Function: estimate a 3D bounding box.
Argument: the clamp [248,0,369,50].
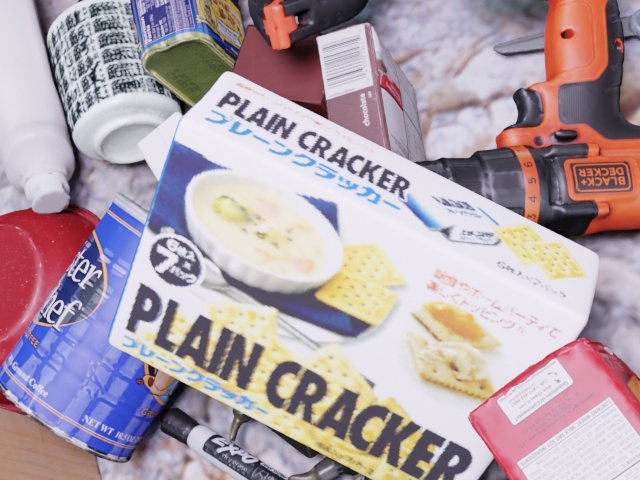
[{"bbox_3d":[-0.005,-0.169,0.705,0.120,0.039,0.171,-2,26,35],"label":"clamp"}]

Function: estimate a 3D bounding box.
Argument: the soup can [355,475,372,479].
[{"bbox_3d":[0.000,0.184,0.599,0.102,0.068,0.068,-31,62,12],"label":"soup can"}]

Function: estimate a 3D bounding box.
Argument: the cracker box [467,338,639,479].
[{"bbox_3d":[0.172,0.156,0.476,0.072,0.164,0.214,-39,60,9],"label":"cracker box"}]

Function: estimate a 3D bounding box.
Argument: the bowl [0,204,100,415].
[{"bbox_3d":[-0.220,0.040,0.761,0.162,0.055,0.162,-9,68,22],"label":"bowl"}]

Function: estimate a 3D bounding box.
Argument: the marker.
[{"bbox_3d":[-0.055,0.138,0.669,0.121,0.020,0.020,26,83,30],"label":"marker"}]

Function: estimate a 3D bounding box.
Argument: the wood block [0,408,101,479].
[{"bbox_3d":[-0.221,0.153,0.632,0.090,0.206,0.091,-27,62,13],"label":"wood block"}]

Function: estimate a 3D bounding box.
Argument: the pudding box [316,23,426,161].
[{"bbox_3d":[0.036,-0.064,0.661,0.039,0.090,0.113,-14,66,18],"label":"pudding box"}]

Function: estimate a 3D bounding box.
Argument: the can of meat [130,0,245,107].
[{"bbox_3d":[-0.089,-0.148,0.744,0.057,0.102,0.084,-21,66,17],"label":"can of meat"}]

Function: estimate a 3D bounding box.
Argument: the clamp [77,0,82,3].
[{"bbox_3d":[-0.141,-0.258,0.844,0.165,0.036,0.210,-25,60,19],"label":"clamp"}]

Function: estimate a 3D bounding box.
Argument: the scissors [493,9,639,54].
[{"bbox_3d":[0.212,-0.118,0.643,0.202,0.016,0.096,-21,64,17],"label":"scissors"}]

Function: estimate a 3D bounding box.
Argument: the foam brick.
[{"bbox_3d":[-0.014,-0.109,0.722,0.078,0.053,0.051,13,77,27],"label":"foam brick"}]

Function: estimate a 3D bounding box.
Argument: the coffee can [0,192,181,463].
[{"bbox_3d":[-0.125,0.055,0.684,0.103,0.102,0.140,32,87,30],"label":"coffee can"}]

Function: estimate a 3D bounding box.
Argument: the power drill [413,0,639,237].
[{"bbox_3d":[0.116,-0.090,0.607,0.184,0.057,0.187,-2,77,-11],"label":"power drill"}]

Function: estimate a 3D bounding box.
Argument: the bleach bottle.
[{"bbox_3d":[-0.232,-0.133,0.804,0.068,0.103,0.251,-14,61,-16],"label":"bleach bottle"}]
